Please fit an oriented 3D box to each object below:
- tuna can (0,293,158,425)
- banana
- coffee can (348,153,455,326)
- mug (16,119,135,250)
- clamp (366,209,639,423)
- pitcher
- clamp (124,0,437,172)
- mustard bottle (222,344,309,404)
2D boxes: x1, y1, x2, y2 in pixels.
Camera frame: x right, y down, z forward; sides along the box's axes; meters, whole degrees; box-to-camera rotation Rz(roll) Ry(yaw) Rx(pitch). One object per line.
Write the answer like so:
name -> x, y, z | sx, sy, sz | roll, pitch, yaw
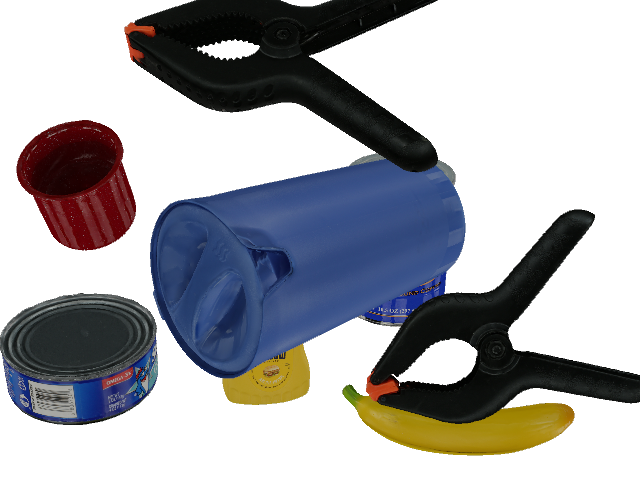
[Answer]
tuna can -> -0.134, 0.066, 0.600 | 0.086, 0.034, 0.086 | 0, 28, 0
banana -> 0.117, 0.148, 0.878 | 0.197, 0.037, 0.069 | 7, 36, -2
coffee can -> 0.075, -0.002, 1.038 | 0.103, 0.140, 0.103 | 1, 27, -1
mug -> -0.212, -0.055, 0.954 | 0.093, 0.117, 0.081 | -5, -39, 3
clamp -> 0.114, 0.070, 0.646 | 0.171, 0.120, 0.039 | -29, -7, 7
pitcher -> -0.008, 0.010, 0.844 | 0.242, 0.145, 0.149 | -18, 43, -40
clamp -> -0.018, -0.110, 0.667 | 0.210, 0.164, 0.036 | 0, -36, 1
mustard bottle -> -0.058, 0.083, 1.166 | 0.096, 0.192, 0.058 | -3, 21, -13
